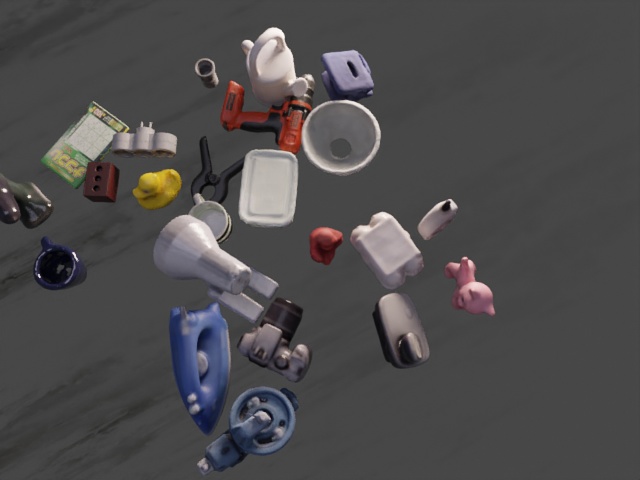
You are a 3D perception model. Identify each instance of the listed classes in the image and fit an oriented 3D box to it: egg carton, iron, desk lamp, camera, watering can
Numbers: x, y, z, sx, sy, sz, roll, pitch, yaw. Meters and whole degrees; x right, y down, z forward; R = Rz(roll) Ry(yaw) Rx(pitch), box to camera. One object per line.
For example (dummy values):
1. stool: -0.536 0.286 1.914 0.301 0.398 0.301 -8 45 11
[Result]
1. egg carton: 0.138 0.021 1.170 0.107 0.069 0.150 -36 79 -6
2. iron: -0.236 0.247 1.092 0.118 0.141 0.258 -8 77 0
3. desk lamp: -0.194 0.057 1.097 0.203 0.213 0.118 30 80 8
4. camera: -0.074 0.190 1.122 0.143 0.101 0.137 25 79 7
5. watering can: -0.098 -0.363 1.200 0.172 0.194 0.101 20 79 6

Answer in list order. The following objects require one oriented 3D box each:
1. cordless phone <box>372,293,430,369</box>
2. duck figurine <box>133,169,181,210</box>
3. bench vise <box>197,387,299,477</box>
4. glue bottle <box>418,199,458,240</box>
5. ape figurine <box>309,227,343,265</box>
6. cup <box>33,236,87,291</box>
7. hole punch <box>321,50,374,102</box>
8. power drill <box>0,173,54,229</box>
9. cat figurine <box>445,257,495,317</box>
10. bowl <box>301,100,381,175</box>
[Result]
1. cordless phone: 0.158 0.167 1.077 0.094 0.185 0.147 -19 77 -3
2. duck figurine: -0.347 -0.115 1.206 0.104 0.086 0.077 -37 79 -6
3. bench vise: -0.126 0.356 1.025 0.121 0.220 0.207 33 80 9
4. glue bottle: 0.239 -0.050 1.131 0.078 0.173 0.037 -37 78 -6
5. ape figurine: 0.011 0.004 1.166 0.078 0.092 0.076 -26 78 -4
6. cup: -0.524 0.052 1.168 0.092 0.095 0.117 -29 78 -5
7. hole punch: 0.060 -0.361 1.248 0.101 0.091 0.108 -24 78 -4
8. power drill: -0.630 -0.094 1.146 0.229 0.208 0.076 43 82 10
9. cat figurine: 0.296 0.095 1.125 0.067 0.118 0.128 -12 77 -1
10. bowl: 0.044 -0.208 1.222 0.167 0.075 0.167 0 77 2
